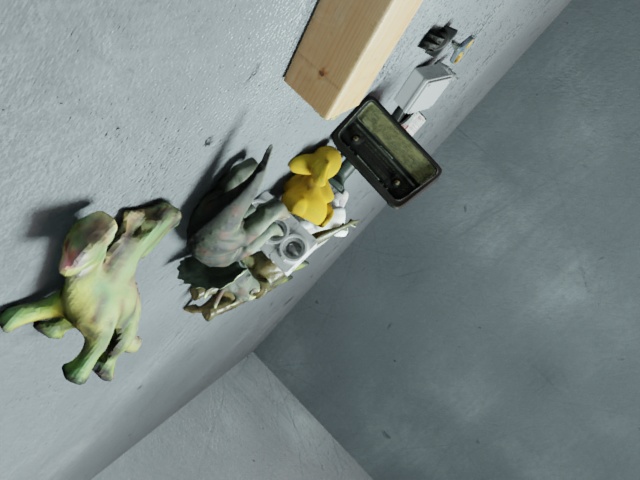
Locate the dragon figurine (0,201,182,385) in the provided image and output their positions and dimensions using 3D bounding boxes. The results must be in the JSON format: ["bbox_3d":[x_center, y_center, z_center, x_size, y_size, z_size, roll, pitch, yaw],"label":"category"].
[{"bbox_3d":[-0.264,0.059,0.708,0.244,0.122,0.406,-53,174,-8],"label":"dragon figurine"}]

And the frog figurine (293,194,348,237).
[{"bbox_3d":[0.004,-0.062,1.239,0.139,0.160,0.120,-35,167,-51],"label":"frog figurine"}]

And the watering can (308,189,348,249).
[{"bbox_3d":[-0.016,-0.029,1.501,0.227,0.104,0.341,-41,170,-26],"label":"watering can"}]
